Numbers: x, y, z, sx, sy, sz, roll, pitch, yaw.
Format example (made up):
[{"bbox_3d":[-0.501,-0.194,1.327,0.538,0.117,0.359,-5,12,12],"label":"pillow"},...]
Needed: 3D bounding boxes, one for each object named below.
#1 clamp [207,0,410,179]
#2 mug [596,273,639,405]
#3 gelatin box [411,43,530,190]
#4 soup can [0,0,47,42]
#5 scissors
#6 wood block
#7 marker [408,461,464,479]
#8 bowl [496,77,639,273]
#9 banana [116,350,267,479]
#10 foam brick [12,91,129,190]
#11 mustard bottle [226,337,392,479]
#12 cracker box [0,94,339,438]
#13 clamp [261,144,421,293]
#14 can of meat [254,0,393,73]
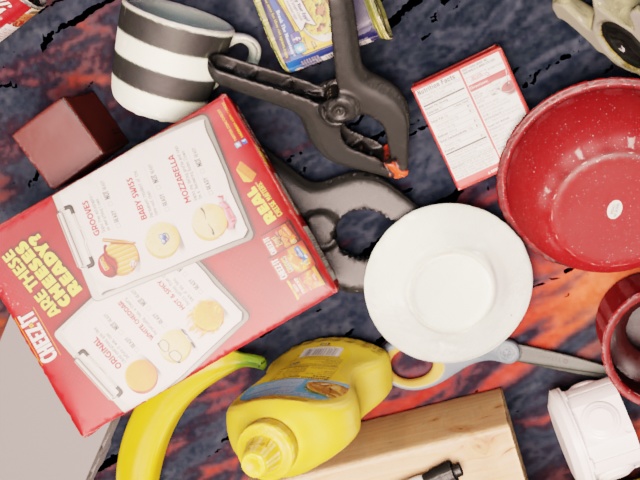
[{"bbox_3d":[0.002,-0.103,0.783,0.120,0.039,0.171,-18,127,25],"label":"clamp"},{"bbox_3d":[0.261,0.078,0.797,0.117,0.081,0.093,40,103,-2],"label":"mug"},{"bbox_3d":[0.120,-0.093,0.807,0.073,0.030,0.089,-24,98,12],"label":"gelatin box"},{"bbox_3d":[-0.271,-0.177,0.817,0.102,0.068,0.068,-33,96,12],"label":"soup can"},{"bbox_3d":[0.133,0.102,0.851,0.202,0.016,0.096,27,104,1],"label":"scissors"},{"bbox_3d":[0.057,0.194,0.841,0.206,0.090,0.091,-16,99,9],"label":"wood block"},{"bbox_3d":[0.049,0.192,0.784,0.121,0.020,0.020,-26,97,10],"label":"marker"},{"bbox_3d":[0.210,-0.033,0.770,0.162,0.055,0.162,2,120,4],"label":"bowl"},{"bbox_3d":[-0.124,0.152,0.873,0.070,0.037,0.198,43,108,23],"label":"banana"},{"bbox_3d":[-0.190,-0.077,0.822,0.051,0.078,0.053,-34,96,10],"label":"foam brick"},{"bbox_3d":[-0.014,0.125,0.777,0.096,0.191,0.058,-2,101,19],"label":"mustard bottle"},{"bbox_3d":[-0.116,0.018,0.783,0.214,0.072,0.164,-30,90,3],"label":"cracker box"},{"bbox_3d":[-0.005,0.001,0.835,0.210,0.036,0.164,12,98,2],"label":"clamp"},{"bbox_3d":[-0.003,-0.183,0.791,0.084,0.057,0.102,-19,98,12],"label":"can of meat"}]
